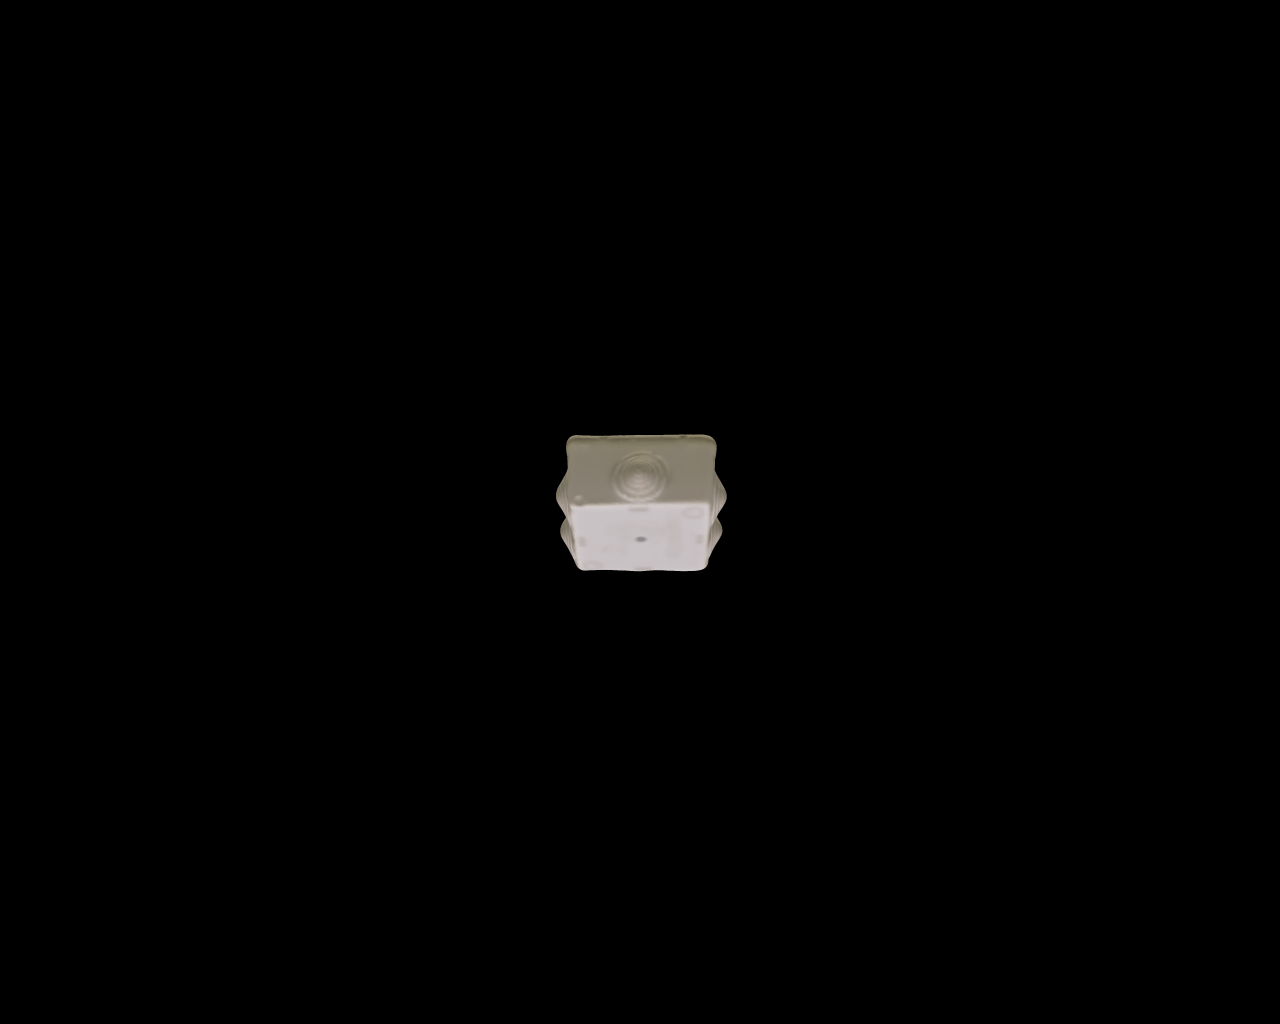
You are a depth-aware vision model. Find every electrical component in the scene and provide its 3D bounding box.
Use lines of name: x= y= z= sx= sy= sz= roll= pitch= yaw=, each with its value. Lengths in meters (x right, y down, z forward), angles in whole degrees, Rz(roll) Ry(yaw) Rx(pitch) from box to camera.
electrical component: x=0.001 y=-0.003 z=0.650 sx=0.100 sy=0.048 sz=0.099 roll=0 pitch=-32 yaw=0
